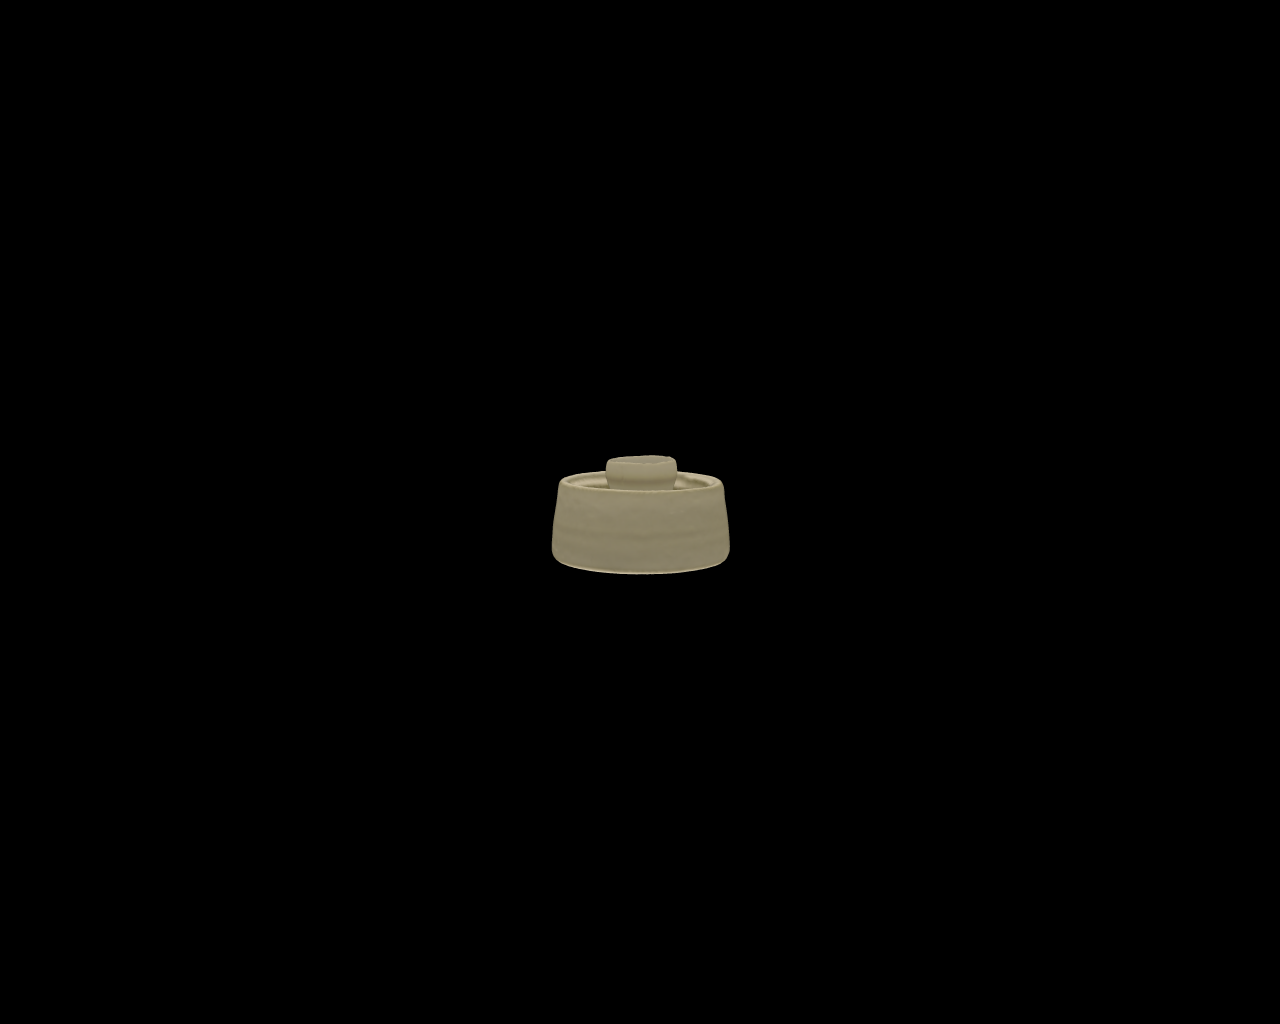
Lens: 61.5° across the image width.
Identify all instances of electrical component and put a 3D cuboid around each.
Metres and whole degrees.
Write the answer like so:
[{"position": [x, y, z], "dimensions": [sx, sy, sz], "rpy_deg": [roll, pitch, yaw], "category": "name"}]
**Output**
[{"position": [0.001, -0.003, 0.650], "dimensions": [0.108, 0.060, 0.108], "rpy_deg": [0, 9, 0], "category": "electrical component"}]
